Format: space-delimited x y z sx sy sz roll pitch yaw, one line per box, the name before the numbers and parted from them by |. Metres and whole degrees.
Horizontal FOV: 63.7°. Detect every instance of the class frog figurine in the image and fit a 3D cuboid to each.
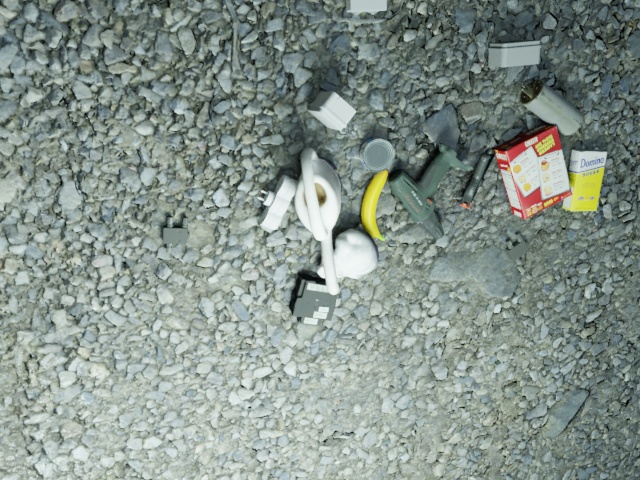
frog figurine | 0.068 0.046 1.336 0.161 0.124 0.134 -29 132 -17

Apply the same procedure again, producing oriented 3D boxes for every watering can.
watering can | 0.004 -0.062 1.236 0.104 0.228 0.342 -8 113 9
